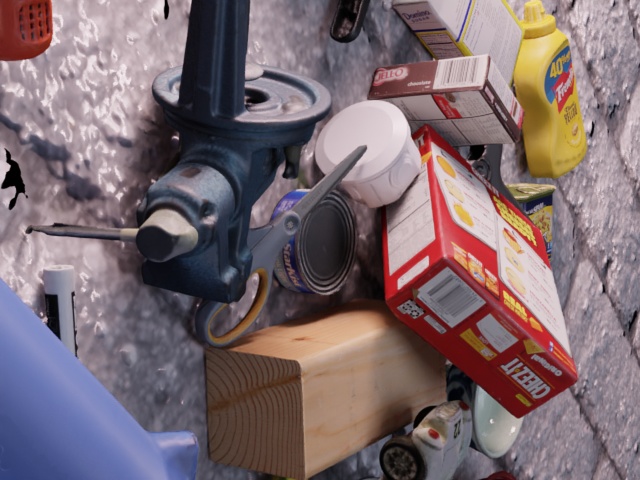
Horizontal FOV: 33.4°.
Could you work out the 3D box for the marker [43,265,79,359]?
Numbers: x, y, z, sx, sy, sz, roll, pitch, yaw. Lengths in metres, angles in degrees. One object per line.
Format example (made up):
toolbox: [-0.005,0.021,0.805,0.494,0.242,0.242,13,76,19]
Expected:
marker: [-0.159,0.076,0.663,0.020,0.020,0.121,-12,103,-54]

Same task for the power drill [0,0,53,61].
power drill: [-0.208,-0.164,0.517,0.187,0.057,0.184,-29,128,-47]

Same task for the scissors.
scissors: [-0.041,-0.017,0.786,0.096,0.016,0.201,42,70,-33]

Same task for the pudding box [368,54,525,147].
pudding box: [0.112,-0.120,0.946,0.090,0.114,0.039,42,56,-48]

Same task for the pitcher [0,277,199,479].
pitcher: [-0.186,0.101,0.549,0.242,0.145,0.149,59,36,-34]

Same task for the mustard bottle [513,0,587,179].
mustard bottle: [0.251,-0.172,1.185,0.096,0.058,0.191,-41,125,-42]

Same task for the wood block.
wood block: [0.011,0.110,0.845,0.205,0.091,0.090,-12,103,-53]

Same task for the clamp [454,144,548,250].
clamp: [0.138,-0.057,1.036,0.164,0.036,0.210,-22,100,-34]

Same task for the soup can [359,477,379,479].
soup can: [0.059,0.269,0.947,0.068,0.069,0.102,0,94,-55]

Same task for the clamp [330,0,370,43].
clamp: [0.035,-0.255,0.888,0.171,0.039,0.120,-59,142,-42]

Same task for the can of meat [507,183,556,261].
can of meat: [0.212,-0.013,1.147,0.101,0.058,0.084,-16,108,-53]

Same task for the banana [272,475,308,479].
banana: [-0.030,0.260,0.846,0.069,0.037,0.198,-3,97,-56]

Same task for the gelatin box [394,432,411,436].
gelatin box: [0.096,0.230,1.029,0.073,0.030,0.089,11,84,-53]

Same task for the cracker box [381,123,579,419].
cracker box: [0.126,0.021,0.897,0.164,0.072,0.213,41,26,-22]

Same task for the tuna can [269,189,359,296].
tuna can: [-0.006,0.001,0.859,0.085,0.034,0.086,-8,100,-54]

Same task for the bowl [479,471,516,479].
bowl: [0.154,0.314,1.097,0.161,0.055,0.162,-7,99,-54]

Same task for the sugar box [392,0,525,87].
sugar box: [0.137,-0.215,1.032,0.176,0.048,0.093,38,62,-45]
